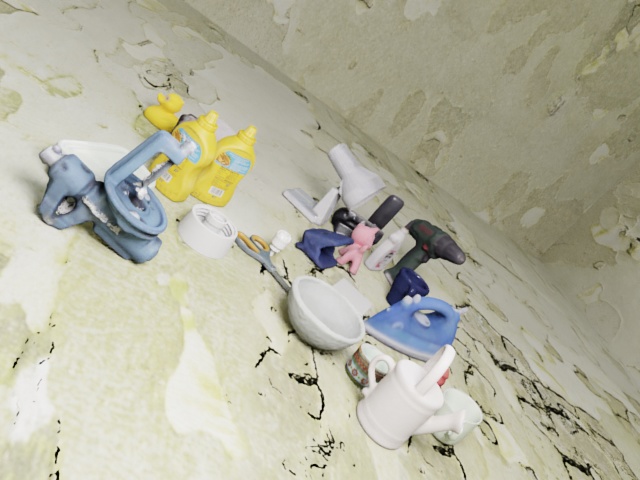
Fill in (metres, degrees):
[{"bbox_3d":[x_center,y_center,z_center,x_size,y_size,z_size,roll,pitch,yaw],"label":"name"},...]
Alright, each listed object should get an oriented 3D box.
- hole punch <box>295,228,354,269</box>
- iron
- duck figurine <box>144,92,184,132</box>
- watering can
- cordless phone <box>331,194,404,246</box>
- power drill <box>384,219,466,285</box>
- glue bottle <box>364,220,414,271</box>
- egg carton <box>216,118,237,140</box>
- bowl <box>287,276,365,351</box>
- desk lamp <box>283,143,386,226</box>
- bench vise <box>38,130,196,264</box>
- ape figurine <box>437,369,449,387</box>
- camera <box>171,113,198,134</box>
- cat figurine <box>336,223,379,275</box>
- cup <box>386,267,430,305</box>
[{"bbox_3d":[0.013,0.005,1.363,0.101,0.091,0.109,45,21,15],"label":"hole punch"},{"bbox_3d":[0.221,0.177,1.287,0.259,0.141,0.118,22,26,-39],"label":"iron"},{"bbox_3d":[-0.362,-0.312,1.389,0.105,0.086,0.077,35,20,-11],"label":"duck figurine"},{"bbox_3d":[0.163,0.252,0.950,0.173,0.194,0.101,35,20,-12],"label":"watering can"},{"bbox_3d":[0.134,-0.073,1.601,0.148,0.185,0.094,32,21,-18],"label":"cordless phone"},{"bbox_3d":[0.275,0.053,1.548,0.076,0.208,0.229,25,24,-33],"label":"power drill"},{"bbox_3d":[0.194,0.012,1.545,0.037,0.173,0.078,48,22,23],"label":"glue bottle"},{"bbox_3d":[-0.260,-0.257,1.475,0.150,0.069,0.107,42,20,8],"label":"egg carton"},{"bbox_3d":[-0.002,0.147,1.059,0.168,0.074,0.167,34,21,-14],"label":"bowl"},{"bbox_3d":[0.044,-0.139,1.544,0.203,0.213,0.118,43,20,9],"label":"desk lamp"},{"bbox_3d":[-0.292,-0.084,0.833,0.208,0.219,0.121,25,25,-35],"label":"bench vise"},{"bbox_3d":[0.219,0.281,1.136,0.078,0.092,0.076,25,24,-33],"label":"ape figurine"},{"bbox_3d":[-0.276,-0.212,1.305,0.137,0.100,0.143,31,21,-21],"label":"camera"},{"bbox_3d":[0.103,0.011,1.469,0.067,0.117,0.128,36,20,-9],"label":"cat figurine"},{"bbox_3d":[0.211,0.134,1.428,0.092,0.095,0.118,39,20,-2],"label":"cup"}]
